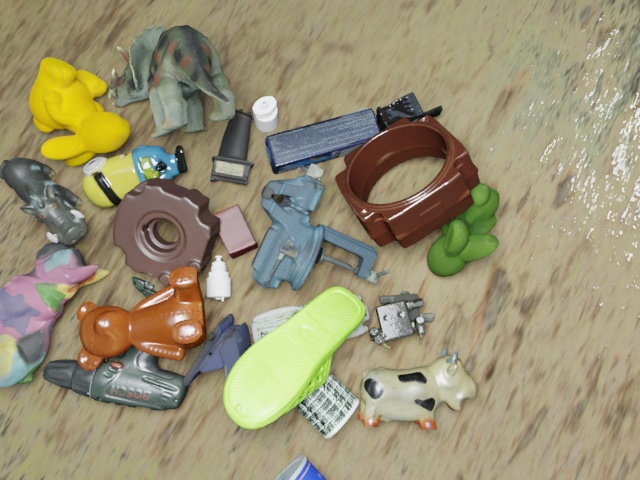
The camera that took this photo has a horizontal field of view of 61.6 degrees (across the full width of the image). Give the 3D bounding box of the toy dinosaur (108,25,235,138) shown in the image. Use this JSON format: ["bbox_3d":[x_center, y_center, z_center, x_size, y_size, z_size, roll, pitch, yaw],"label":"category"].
[{"bbox_3d":[-0.224,-0.270,0.858,0.131,0.405,0.192,-19,102,-32],"label":"toy dinosaur"}]

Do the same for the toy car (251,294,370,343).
[{"bbox_3d":[-0.015,0.142,0.912,0.202,0.056,0.073,-11,81,-4],"label":"toy car"}]

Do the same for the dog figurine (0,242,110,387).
[{"bbox_3d":[-0.446,0.112,0.872,0.219,0.108,0.191,-25,81,-10],"label":"dog figurine"}]

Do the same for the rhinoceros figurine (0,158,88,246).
[{"bbox_3d":[-0.456,-0.067,0.900,0.073,0.112,0.190,-43,77,-11],"label":"rhinoceros figurine"}]

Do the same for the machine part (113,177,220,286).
[{"bbox_3d":[-0.256,-0.013,0.890,0.179,0.056,0.179,3,109,8],"label":"machine part"}]

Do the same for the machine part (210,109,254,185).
[{"bbox_3d":[-0.154,-0.169,0.972,0.084,0.039,0.139,6,82,7],"label":"machine part"}]

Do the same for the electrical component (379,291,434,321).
[{"bbox_3d":[0.152,0.121,0.942,0.094,0.021,0.063,-2,79,-2],"label":"electrical component"}]

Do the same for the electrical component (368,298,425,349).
[{"bbox_3d":[0.131,0.141,0.903,0.102,0.045,0.078,-7,81,1],"label":"electrical component"}]

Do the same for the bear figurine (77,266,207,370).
[{"bbox_3d":[-0.271,0.120,0.797,0.196,0.132,0.120,-3,65,-9],"label":"bear figurine"}]

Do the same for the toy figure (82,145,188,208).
[{"bbox_3d":[-0.320,-0.113,0.931,0.180,0.082,0.089,-14,79,-8],"label":"toy figure"}]

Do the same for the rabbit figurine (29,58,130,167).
[{"bbox_3d":[-0.410,-0.203,0.917,0.173,0.122,0.162,33,89,9],"label":"rabbit figurine"}]

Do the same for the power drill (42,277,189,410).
[{"bbox_3d":[-0.312,0.167,0.881,0.232,0.086,0.207,20,76,-1],"label":"power drill"}]

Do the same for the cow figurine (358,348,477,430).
[{"bbox_3d":[0.163,0.245,0.893,0.195,0.085,0.127,1,86,-2],"label":"cow figurine"}]

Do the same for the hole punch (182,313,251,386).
[{"bbox_3d":[-0.148,0.190,0.863,0.092,0.142,0.115,28,94,4],"label":"hole punch"}]

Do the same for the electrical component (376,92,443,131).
[{"bbox_3d":[0.160,-0.230,0.979,0.119,0.075,0.048,-25,82,-3],"label":"electrical component"}]

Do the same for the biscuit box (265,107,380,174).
[{"bbox_3d":[0.004,-0.177,0.969,0.203,0.059,0.063,-16,83,-6],"label":"biscuit box"}]

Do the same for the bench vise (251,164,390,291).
[{"bbox_3d":[0.000,-0.002,0.902,0.240,0.129,0.223,24,83,-11],"label":"bench vise"}]

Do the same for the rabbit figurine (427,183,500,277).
[{"bbox_3d":[0.246,-0.011,0.920,0.121,0.159,0.170,18,95,-10],"label":"rabbit figurine"}]

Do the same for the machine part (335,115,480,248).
[{"bbox_3d":[0.139,-0.101,0.888,0.201,0.087,0.202,-33,42,6],"label":"machine part"}]
